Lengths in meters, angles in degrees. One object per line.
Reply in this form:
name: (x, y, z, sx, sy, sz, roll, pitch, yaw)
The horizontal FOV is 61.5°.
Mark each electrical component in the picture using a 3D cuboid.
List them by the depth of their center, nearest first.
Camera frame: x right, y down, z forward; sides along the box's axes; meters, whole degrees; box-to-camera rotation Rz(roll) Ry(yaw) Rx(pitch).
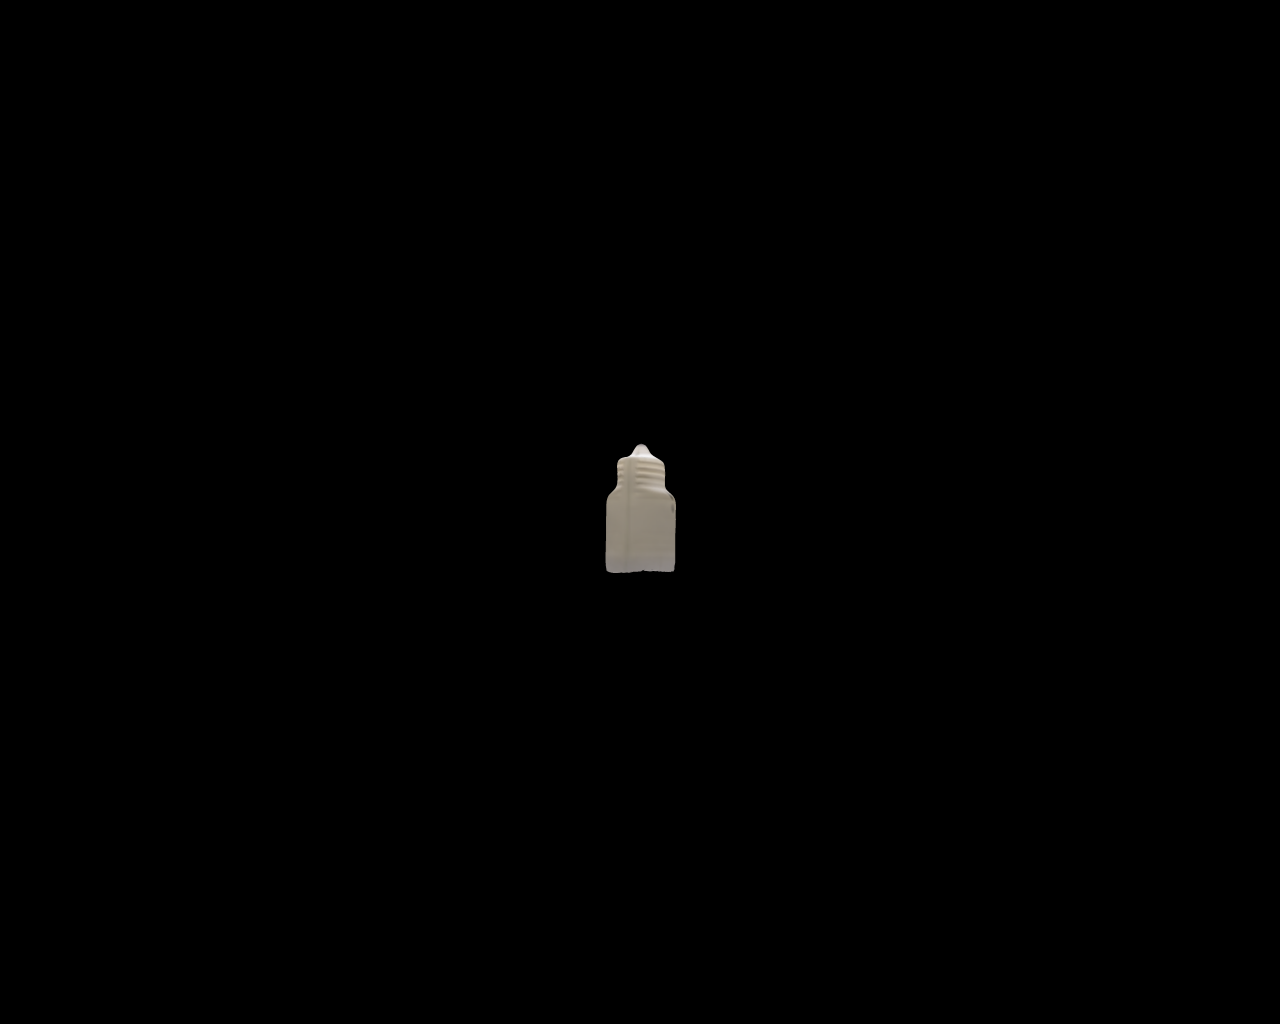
electrical component: (0.001, -0.003, 0.650, 0.043, 0.081, 0.043, 0, -3, 0)
